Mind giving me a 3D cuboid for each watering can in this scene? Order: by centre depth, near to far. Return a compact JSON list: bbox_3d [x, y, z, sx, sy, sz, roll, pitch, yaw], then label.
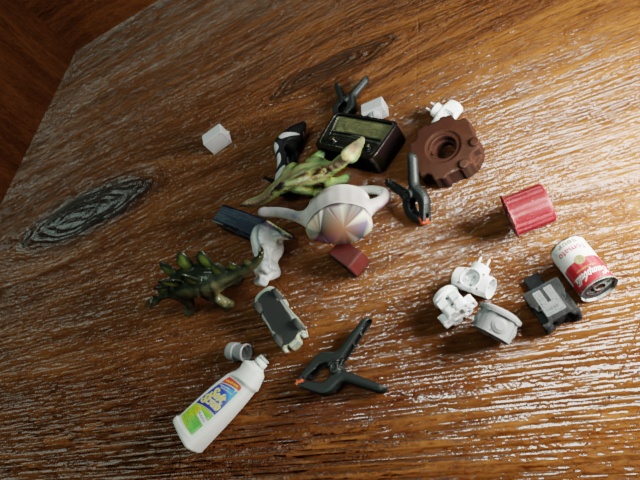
[{"bbox_3d":[0.004,-0.064,1.263,0.347,0.102,0.228,-12,24,7],"label":"watering can"}]

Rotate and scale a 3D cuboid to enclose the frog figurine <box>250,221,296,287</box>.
[{"bbox_3d":[-0.142,0.035,1.339,0.159,0.122,0.138,-58,13,-1],"label":"frog figurine"}]

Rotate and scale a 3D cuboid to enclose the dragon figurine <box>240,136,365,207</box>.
[{"bbox_3d":[-0.062,-0.156,1.320,0.408,0.244,0.122,-25,90,13],"label":"dragon figurine"}]
